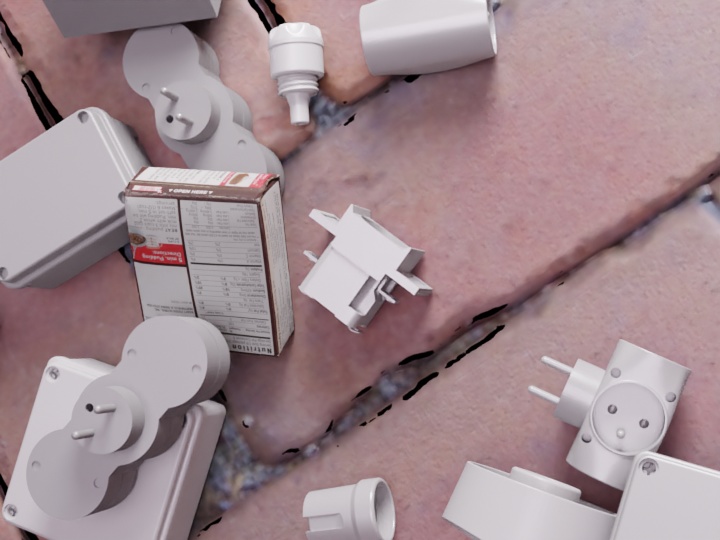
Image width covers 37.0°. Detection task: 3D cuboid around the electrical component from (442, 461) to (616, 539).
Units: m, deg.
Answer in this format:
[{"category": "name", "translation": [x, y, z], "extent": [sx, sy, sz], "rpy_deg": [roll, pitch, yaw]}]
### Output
[{"category": "electrical component", "translation": [0.095, 0.146, 0.596], "extent": [0.099, 0.099, 0.064], "rpy_deg": [18, 84, 14]}]

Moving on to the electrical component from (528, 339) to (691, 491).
[{"category": "electrical component", "translation": [0.137, 0.076, 0.616], "extent": [0.079, 0.044, 0.077], "rpy_deg": [24, 92, 14]}]

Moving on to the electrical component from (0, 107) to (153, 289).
[{"category": "electrical component", "translation": [-0.191, -0.044, 0.697], "extent": [0.113, 0.057, 0.078], "rpy_deg": [-30, 80, 10]}]

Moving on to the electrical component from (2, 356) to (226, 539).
[{"category": "electrical component", "translation": [-0.154, 0.121, 0.677], "extent": [0.109, 0.056, 0.108], "rpy_deg": [17, 90, 14]}]

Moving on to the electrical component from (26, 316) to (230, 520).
[{"category": "electrical component", "translation": [-0.138, 0.084, 0.607], "extent": [0.052, 0.074, 0.138], "rpy_deg": [43, 96, 13]}]

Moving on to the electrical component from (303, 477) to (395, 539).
[{"category": "electrical component", "translation": [-0.007, 0.148, 0.649], "extent": [0.046, 0.040, 0.040], "rpy_deg": [-11, 84, 19]}]

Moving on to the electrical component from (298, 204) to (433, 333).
[{"category": "electrical component", "translation": [0.000, 0.000, 0.657], "extent": [0.081, 0.042, 0.063], "rpy_deg": [37, 99, 14]}]

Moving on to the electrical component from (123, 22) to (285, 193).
[{"category": "electrical component", "translation": [-0.103, -0.096, 0.671], "extent": [0.052, 0.074, 0.138], "rpy_deg": [-33, 80, 9]}]

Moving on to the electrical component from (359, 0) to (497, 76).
[{"category": "electrical component", "translation": [0.040, -0.163, 0.656], "extent": [0.077, 0.043, 0.079], "rpy_deg": [-7, 85, 13]}]

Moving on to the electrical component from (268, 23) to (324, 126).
[{"category": "electrical component", "translation": [-0.039, -0.122, 0.678], "extent": [0.035, 0.035, 0.061], "rpy_deg": [-4, 87, 13]}]

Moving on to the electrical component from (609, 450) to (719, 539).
[{"category": "electrical component", "translation": [0.178, 0.159, 0.535], "extent": [0.109, 0.056, 0.108], "rpy_deg": [14, 74, 26]}]
